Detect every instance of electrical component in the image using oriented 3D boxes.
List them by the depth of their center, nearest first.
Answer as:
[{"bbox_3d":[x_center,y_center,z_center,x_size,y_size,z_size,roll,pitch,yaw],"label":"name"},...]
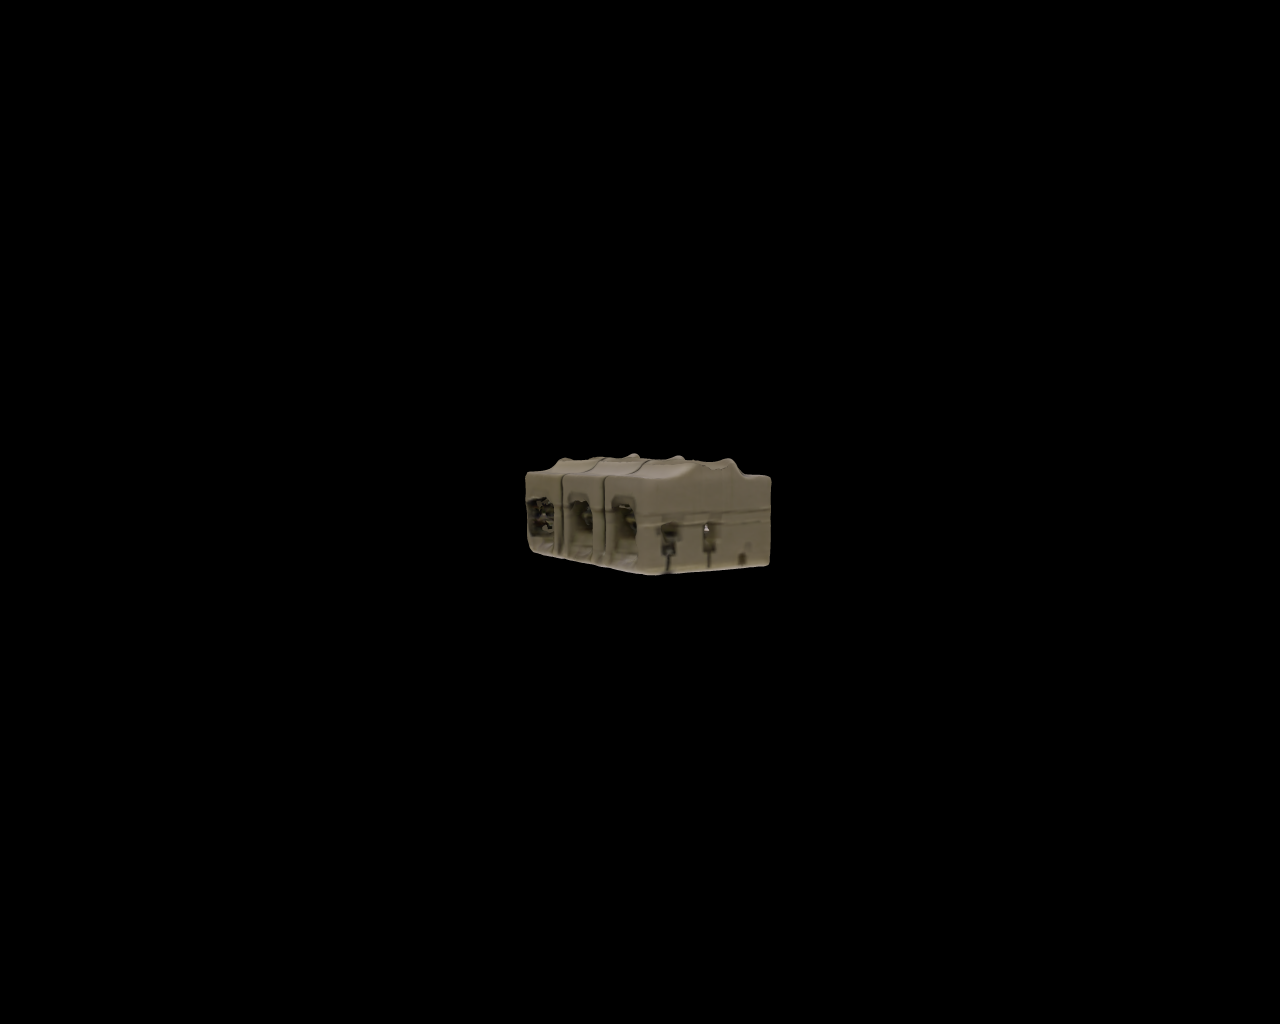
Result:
[{"bbox_3d":[0.001,-0.003,0.650,0.090,0.061,0.150,-3,6,-32],"label":"electrical component"}]
